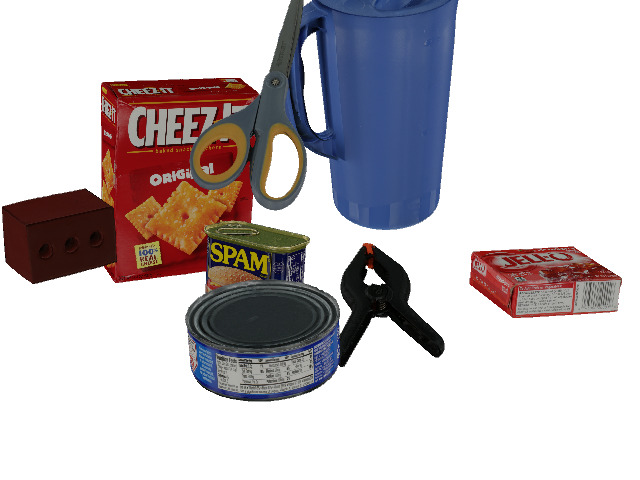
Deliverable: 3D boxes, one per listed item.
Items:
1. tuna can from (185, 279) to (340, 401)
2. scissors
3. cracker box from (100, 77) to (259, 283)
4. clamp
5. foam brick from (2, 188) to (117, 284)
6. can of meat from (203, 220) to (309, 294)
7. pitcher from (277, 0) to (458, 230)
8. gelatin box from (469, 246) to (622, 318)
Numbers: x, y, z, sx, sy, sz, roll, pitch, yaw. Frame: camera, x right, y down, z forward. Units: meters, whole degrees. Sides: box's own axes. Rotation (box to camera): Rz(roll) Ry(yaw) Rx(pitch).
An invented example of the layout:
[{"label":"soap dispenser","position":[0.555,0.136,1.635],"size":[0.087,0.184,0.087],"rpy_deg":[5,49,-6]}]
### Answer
[{"label":"tuna can","position":[-0.031,0.055,0.595],"size":[0.086,0.034,0.086],"rpy_deg":[-2,23,1]},{"label":"scissors","position":[-0.054,-0.111,0.821],"size":[0.096,0.202,0.016],"rpy_deg":[-4,-28,-2]},{"label":"cracker box","position":[-0.158,-0.068,1.191],"size":[0.164,0.214,0.072],"rpy_deg":[-6,26,-26]},{"label":"clamp","position":[0.075,0.072,1.192],"size":[0.120,0.171,0.039],"rpy_deg":[5,-43,-2]},{"label":"foam brick","position":[-0.215,-0.005,0.879],"size":[0.078,0.053,0.051],"rpy_deg":[-16,31,-33]},{"label":"can of meat","position":[-0.063,0.033,1.023],"size":[0.102,0.084,0.057],"rpy_deg":[13,18,31]},{"label":"pitcher","position":[0.052,-0.131,1.012],"size":[0.149,0.243,0.144],"rpy_deg":[9,37,15]},{"label":"gelatin box","position":[0.165,0.029,0.793],"size":[0.089,0.030,0.073],"rpy_deg":[-2,18,-16]}]
